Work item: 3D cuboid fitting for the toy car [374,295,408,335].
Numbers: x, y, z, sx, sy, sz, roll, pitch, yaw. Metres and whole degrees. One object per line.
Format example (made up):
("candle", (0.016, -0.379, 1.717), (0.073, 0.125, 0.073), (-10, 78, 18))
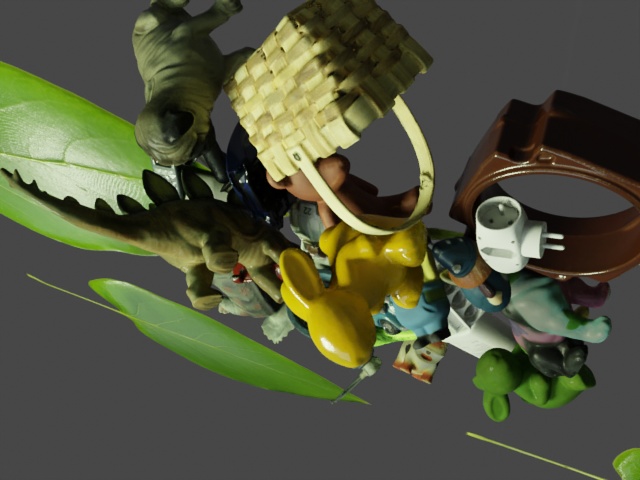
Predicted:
("toy car", (0.115, 0.091, 0.936), (0.162, 0.109, 0.102), (7, 128, 55))

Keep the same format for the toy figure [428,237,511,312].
("toy figure", (0.181, 0.036, 0.637), (0.064, 0.058, 0.154), (16, 162, 45))

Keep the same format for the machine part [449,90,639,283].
("machine part", (0.255, -0.044, 0.568), (0.201, 0.087, 0.201), (25, 154, 4))

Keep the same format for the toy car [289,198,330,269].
("toy car", (-0.002, -0.003, 0.898), (0.074, 0.056, 0.201), (16, 153, 19))

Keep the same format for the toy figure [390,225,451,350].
("toy figure", (0.136, 0.060, 0.770), (0.082, 0.180, 0.089), (-21, 171, 17))

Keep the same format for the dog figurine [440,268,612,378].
("dog figurine", (0.274, 0.082, 0.750), (0.219, 0.108, 0.191), (23, 137, 14))

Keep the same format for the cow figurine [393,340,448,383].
("cow figurine", (0.209, 0.210, 1.057), (0.086, 0.127, 0.195), (23, 168, 6))

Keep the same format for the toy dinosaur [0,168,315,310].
("toy dinosaur", (-0.168, -0.007, 0.734), (0.471, 0.105, 0.199), (13, -148, -50))

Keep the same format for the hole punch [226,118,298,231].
("hole punch", (-0.081, -0.097, 0.740), (0.092, 0.116, 0.142), (21, 154, 27))

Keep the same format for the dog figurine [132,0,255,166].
("dog figurine", (-0.171, -0.172, 0.587), (0.173, 0.190, 0.121), (7, 148, 35))

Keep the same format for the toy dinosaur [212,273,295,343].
("toy dinosaur", (-0.148, 0.082, 1.077), (0.192, 0.131, 0.404), (16, 155, 32))

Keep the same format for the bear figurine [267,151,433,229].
("bear figurine", (0.037, -0.065, 0.691), (0.132, 0.120, 0.195), (-7, 134, 42))

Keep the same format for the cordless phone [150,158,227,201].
("cordless phone", (-0.212, -0.102, 0.891), (0.147, 0.089, 0.184), (13, 131, 19))

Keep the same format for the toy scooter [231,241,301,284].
("toy scooter", (-0.101, 0.041, 0.977), (0.075, 0.135, 0.183), (1, 146, 37))

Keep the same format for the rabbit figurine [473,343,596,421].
("rabbit figurine", (0.311, 0.209, 0.858), (0.170, 0.121, 0.159), (12, 133, -25))

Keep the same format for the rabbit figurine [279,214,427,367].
("rabbit figurine", (0.033, 0.053, 0.596), (0.162, 0.173, 0.121), (16, 146, 7))

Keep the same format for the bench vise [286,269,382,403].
("bench vise", (0.026, 0.132, 0.885), (0.224, 0.129, 0.240), (58, 163, 13))

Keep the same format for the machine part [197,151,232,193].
("machine part", (-0.157, -0.116, 0.834), (0.139, 0.039, 0.084), (36, 140, -15))
